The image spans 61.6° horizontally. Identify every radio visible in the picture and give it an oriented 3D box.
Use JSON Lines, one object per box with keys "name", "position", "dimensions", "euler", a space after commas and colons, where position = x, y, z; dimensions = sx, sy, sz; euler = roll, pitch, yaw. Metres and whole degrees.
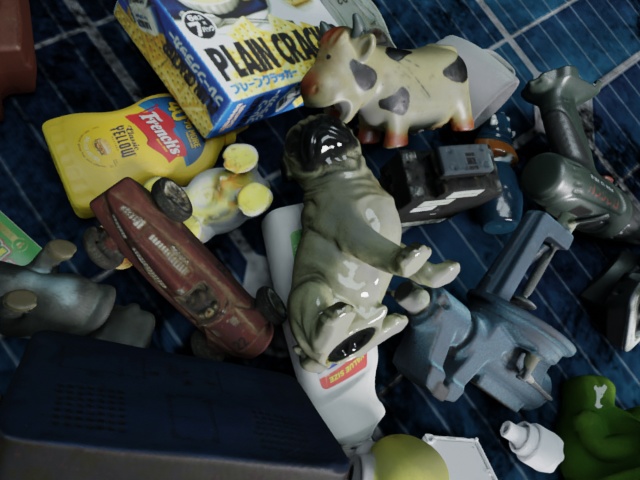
{"name": "radio", "position": [-0.106, 0.141, 0.386], "dimensions": [0.229, 0.131, 0.073], "euler": [18, 101, -27]}

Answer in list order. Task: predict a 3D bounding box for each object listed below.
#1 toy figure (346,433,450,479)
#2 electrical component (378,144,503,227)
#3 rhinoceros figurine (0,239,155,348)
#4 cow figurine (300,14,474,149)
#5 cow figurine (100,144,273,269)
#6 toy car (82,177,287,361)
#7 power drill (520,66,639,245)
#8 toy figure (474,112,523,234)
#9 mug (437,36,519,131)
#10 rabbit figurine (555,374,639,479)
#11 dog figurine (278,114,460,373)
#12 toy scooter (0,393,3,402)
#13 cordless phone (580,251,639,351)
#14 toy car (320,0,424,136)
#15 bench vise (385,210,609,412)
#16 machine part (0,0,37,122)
{"name": "toy figure", "position": [0.062, 0.257, 0.461], "dimensions": [0.089, 0.082, 0.180], "euler": [1, 92, -14]}
{"name": "electrical component", "position": [0.122, -0.058, 0.574], "dimensions": [0.115, 0.134, 0.058], "euler": [-8, 77, -23]}
{"name": "rhinoceros figurine", "position": [-0.232, 0.058, 0.434], "dimensions": [0.190, 0.112, 0.073], "euler": [14, 41, -12]}
{"name": "cow figurine", "position": [0.069, -0.160, 0.546], "dimensions": [0.195, 0.086, 0.127], "euler": [-16, 110, -29]}
{"name": "cow figurine", "position": [-0.126, -0.025, 0.515], "dimensions": [0.167, 0.098, 0.068], "euler": [-25, 88, -4]}
{"name": "toy car", "position": [-0.110, 0.035, 0.458], "dimensions": [0.089, 0.053, 0.202], "euler": [-30, 122, 11]}
{"name": "power drill", "position": [0.332, -0.102, 0.683], "dimensions": [0.232, 0.086, 0.207], "euler": [10, 73, -34]}
{"name": "toy figure", "position": [0.213, -0.085, 0.653], "dimensions": [0.058, 0.064, 0.154], "euler": [-4, 66, 18]}
{"name": "mug", "position": [0.189, -0.209, 0.674], "dimensions": [0.109, 0.080, 0.107], "euler": [-40, 80, -19]}
{"name": "rabbit figurine", "position": [0.316, 0.212, 0.531], "dimensions": [0.121, 0.170, 0.159], "euler": [42, 65, -1]}
{"name": "dog figurine", "position": [0.002, -0.002, 0.481], "dimensions": [0.172, 0.121, 0.191], "euler": [-41, 60, 4]}
{"name": "toy scooter", "position": [-0.272, 0.171, 0.387], "dimensions": [0.135, 0.075, 0.184], "euler": [-3, 76, 14]}
{"name": "cordless phone", "position": [0.410, 0.045, 0.608], "dimensions": [0.146, 0.184, 0.089], "euler": [-35, 82, -24]}
{"name": "toy car", "position": [0.068, -0.214, 0.647], "dimensions": [0.073, 0.056, 0.201], "euler": [-33, 85, -24]}
{"name": "bench vise", "position": [0.184, 0.060, 0.553], "dimensions": [0.223, 0.129, 0.240], "euler": [35, 83, -13]}
{"name": "machine part", "position": [-0.375, -0.203, 0.485], "dimensions": [0.201, 0.087, 0.201], "euler": [-9, 78, -20]}
